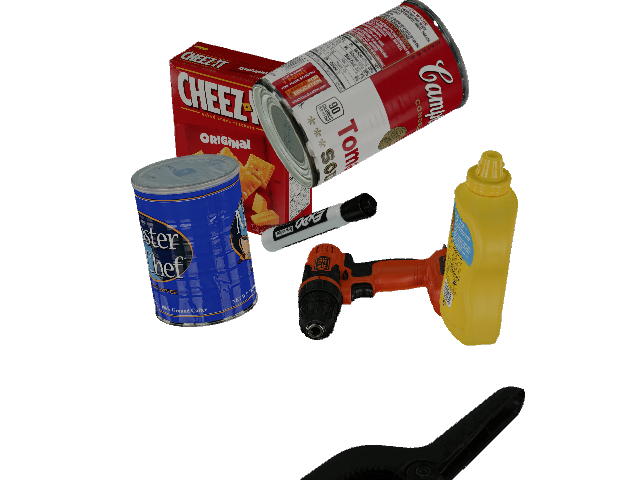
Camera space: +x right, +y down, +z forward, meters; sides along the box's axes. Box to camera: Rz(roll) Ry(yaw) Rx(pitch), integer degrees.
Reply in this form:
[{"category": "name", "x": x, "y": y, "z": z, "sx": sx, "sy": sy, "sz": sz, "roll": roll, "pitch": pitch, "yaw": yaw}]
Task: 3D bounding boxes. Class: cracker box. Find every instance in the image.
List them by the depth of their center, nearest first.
[{"category": "cracker box", "x": -0.096, "y": -0.117, "z": 1.302, "sx": 0.164, "sy": 0.214, "sz": 0.072, "roll": 18, "pitch": 38, "yaw": 24}]

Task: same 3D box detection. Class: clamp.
[{"category": "clamp", "x": 0.070, "y": 0.158, "z": 0.703, "sx": 0.210, "sy": 0.036, "sz": 0.164, "roll": -5, "pitch": 28, "yaw": -3}]

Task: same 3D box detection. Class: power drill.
[{"category": "power drill", "x": 0.068, "y": 0.058, "z": 1.241, "sx": 0.187, "sy": 0.057, "sz": 0.184, "roll": 0, "pitch": 28, "yaw": 4}]

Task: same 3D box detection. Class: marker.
[{"category": "marker", "x": -0.001, "y": -0.014, "z": 0.831, "sx": 0.020, "sy": 0.020, "sz": 0.121, "roll": 0, "pitch": -13, "yaw": -43}]

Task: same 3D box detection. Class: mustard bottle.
[{"category": "mustard bottle", "x": 0.153, "y": 0.001, "z": 1.025, "sx": 0.058, "sy": 0.192, "sz": 0.096, "roll": -2, "pitch": 34, "yaw": -5}]

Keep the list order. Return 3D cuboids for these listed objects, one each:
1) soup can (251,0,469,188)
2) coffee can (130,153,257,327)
[{"category": "soup can", "x": 0.021, "y": -0.081, "z": 0.593, "sx": 0.102, "sy": 0.068, "sz": 0.069, "roll": -30, "pitch": 7, "yaw": -13}, {"category": "coffee can", "x": -0.120, "y": -0.002, "z": 1.028, "sx": 0.103, "sy": 0.140, "sz": 0.103, "roll": -6, "pitch": 20, "yaw": 2}]
